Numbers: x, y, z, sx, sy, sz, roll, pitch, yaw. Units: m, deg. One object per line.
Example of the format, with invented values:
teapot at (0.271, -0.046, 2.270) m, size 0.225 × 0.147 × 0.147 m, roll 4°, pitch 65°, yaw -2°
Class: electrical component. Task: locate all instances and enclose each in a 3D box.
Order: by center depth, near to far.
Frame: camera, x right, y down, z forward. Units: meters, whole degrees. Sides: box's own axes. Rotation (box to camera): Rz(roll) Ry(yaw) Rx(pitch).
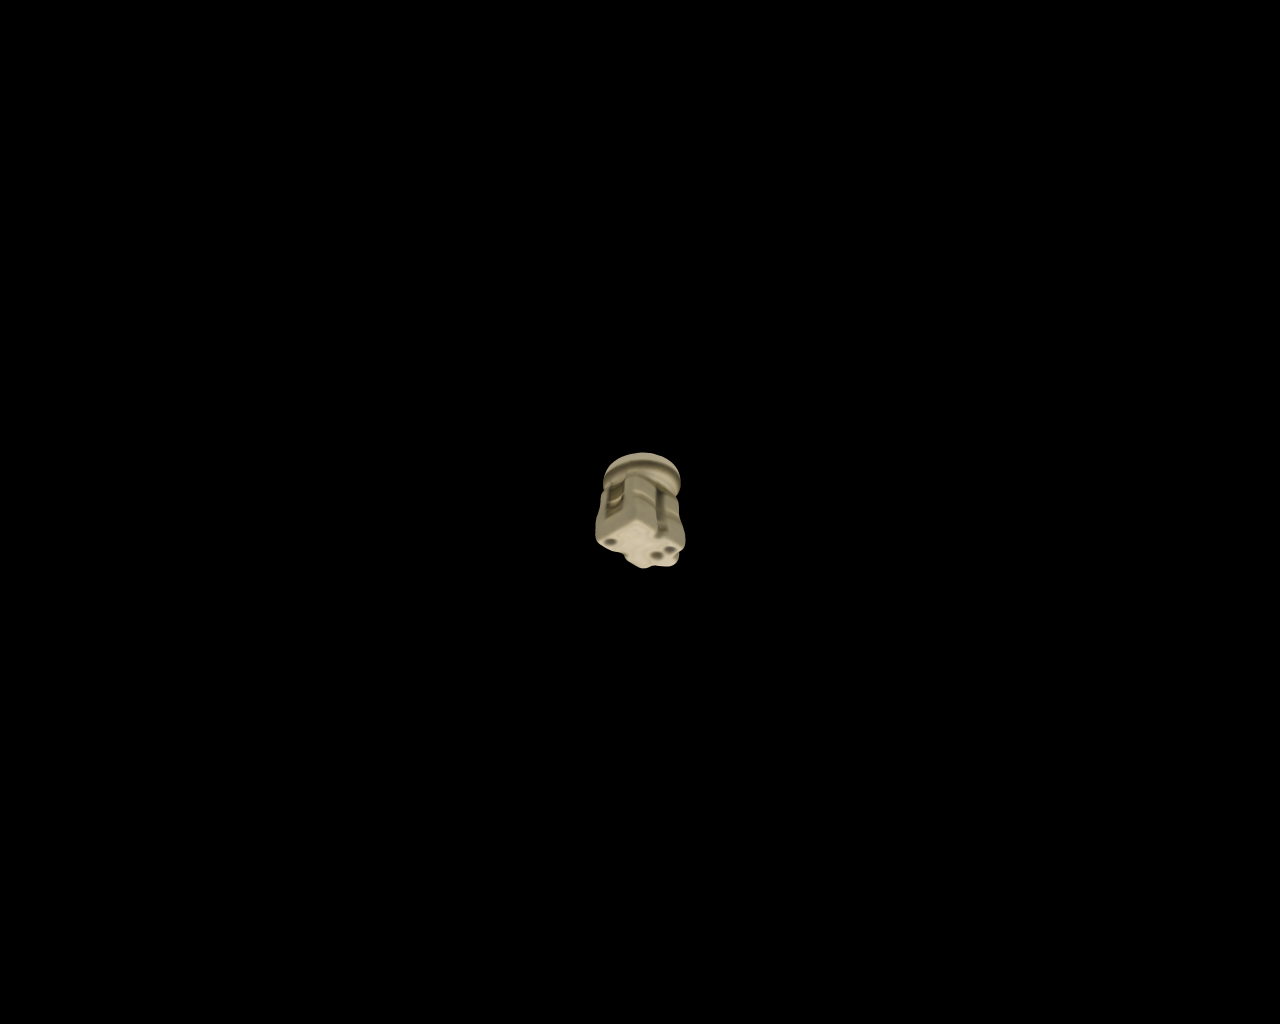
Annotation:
electrical component at (0.001, -0.003, 0.650) m, size 0.048 × 0.055 × 0.066 m, roll -27°, pitch -44°, yaw 33°
